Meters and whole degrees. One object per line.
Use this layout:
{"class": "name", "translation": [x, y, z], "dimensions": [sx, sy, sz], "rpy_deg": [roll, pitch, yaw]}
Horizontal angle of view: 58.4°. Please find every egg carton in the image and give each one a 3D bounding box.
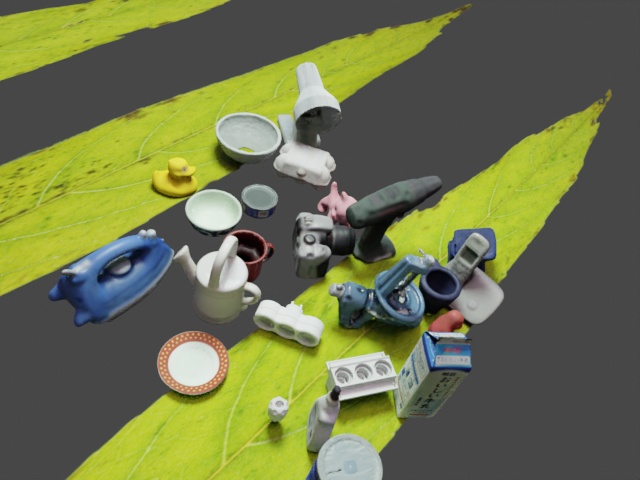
{"class": "egg carton", "translation": [-0.038, -0.188, 1.455], "dimensions": [0.150, 0.069, 0.107], "rpy_deg": [19, 47, 1]}

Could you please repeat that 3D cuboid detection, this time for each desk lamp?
{"class": "desk lamp", "translation": [-0.034, -0.334, 1.487], "dimensions": [0.118, 0.213, 0.203], "rpy_deg": [-5, 51, -20]}

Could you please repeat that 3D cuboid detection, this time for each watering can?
{"class": "watering can", "translation": [-0.196, 0.068, 1.096], "dimensions": [0.173, 0.194, 0.101], "rpy_deg": [7, 48, -10]}

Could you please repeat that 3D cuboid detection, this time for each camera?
{"class": "camera", "translation": [0.012, 0.005, 1.277], "dimensions": [0.137, 0.101, 0.143], "rpy_deg": [4, 48, -12]}

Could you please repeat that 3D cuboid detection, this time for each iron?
{"class": "iron", "translation": [-0.383, 0.045, 1.099], "dimensions": [0.118, 0.141, 0.259], "rpy_deg": [37, 50, 17]}

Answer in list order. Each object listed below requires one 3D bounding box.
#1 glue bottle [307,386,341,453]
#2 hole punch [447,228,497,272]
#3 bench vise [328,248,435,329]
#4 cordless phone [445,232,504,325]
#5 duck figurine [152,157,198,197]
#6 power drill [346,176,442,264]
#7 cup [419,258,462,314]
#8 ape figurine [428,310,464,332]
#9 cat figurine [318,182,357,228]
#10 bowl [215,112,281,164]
{"class": "glue bottle", "translation": [0.011, 0.293, 0.971], "dimensions": [0.037, 0.173, 0.078], "rpy_deg": [11, 47, -6]}
{"class": "hole punch", "translation": [0.362, 0.022, 1.370], "dimensions": [0.101, 0.091, 0.108], "rpy_deg": [14, 47, -4]}
{"class": "bench vise", "translation": [0.132, 0.106, 1.140], "dimensions": [0.208, 0.220, 0.121], "rpy_deg": [-7, 51, -21]}
{"class": "cordless phone", "translation": [0.341, 0.082, 1.246], "dimensions": [0.147, 0.185, 0.094], "rpy_deg": [40, 51, 19]}
{"class": "duck figurine", "translation": [-0.335, -0.154, 1.327], "dimensions": [0.105, 0.086, 0.077], "rpy_deg": [5, 48, -12]}
{"class": "power drill", "translation": [0.153, -0.047, 1.290], "dimensions": [0.230, 0.208, 0.075], "rpy_deg": [-17, 56, -28]}
{"class": "cup", "translation": [0.248, 0.108, 1.258], "dimensions": [0.092, 0.095, 0.117], "rpy_deg": [3, 49, -13]}
{"class": "ape figurine", "translation": [0.272, 0.182, 1.201], "dimensions": [0.076, 0.092, 0.078], "rpy_deg": [16, 47, -2]}
{"class": "cat figurine", "translation": [0.049, -0.080, 1.352], "dimensions": [0.067, 0.118, 0.127], "rpy_deg": [-7, 52, -21]}
{"class": "bowl", "translation": [-0.185, -0.247, 1.462], "dimensions": [0.167, 0.075, 0.167], "rpy_deg": [8, 48, -9]}
